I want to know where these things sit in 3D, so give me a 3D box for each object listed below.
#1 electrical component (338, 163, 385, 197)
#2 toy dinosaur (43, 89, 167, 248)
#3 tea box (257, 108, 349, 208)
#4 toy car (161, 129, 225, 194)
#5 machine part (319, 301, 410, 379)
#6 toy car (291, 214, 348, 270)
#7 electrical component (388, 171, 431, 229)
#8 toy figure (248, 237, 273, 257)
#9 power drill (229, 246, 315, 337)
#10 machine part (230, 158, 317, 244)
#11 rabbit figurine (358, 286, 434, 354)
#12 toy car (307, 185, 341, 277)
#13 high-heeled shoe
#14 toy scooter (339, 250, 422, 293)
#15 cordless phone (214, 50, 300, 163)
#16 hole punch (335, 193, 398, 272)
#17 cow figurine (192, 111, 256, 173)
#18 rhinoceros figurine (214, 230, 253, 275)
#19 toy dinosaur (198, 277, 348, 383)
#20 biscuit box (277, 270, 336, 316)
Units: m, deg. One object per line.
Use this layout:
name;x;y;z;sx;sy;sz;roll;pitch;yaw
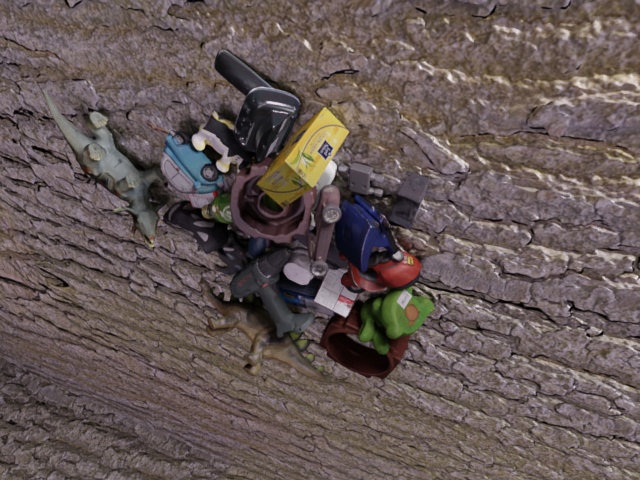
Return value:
electrical component;0.078;-0.115;1.036;0.094;0.021;0.063;18;140;14
toy dinosaur;-0.501;-0.169;1.282;0.404;0.131;0.192;48;138;-11
tea box;-0.028;-0.147;0.952;0.068;0.170;0.098;43;138;-15
toy car;-0.281;-0.151;1.137;0.161;0.103;0.109;48;177;-16
machine part;0.109;0.260;1.373;0.201;0.087;0.200;27;141;2
toy car;-0.002;-0.004;1.184;0.202;0.056;0.073;33;135;-5
electrical component;0.160;-0.060;1.002;0.048;0.075;0.119;23;137;10
toy figure;-0.130;-0.017;1.248;0.064;0.058;0.154;26;137;-4
power drill;-0.101;0.127;1.275;0.232;0.086;0.207;-23;113;39
machine part;-0.092;-0.077;1.064;0.179;0.056;0.179;4;121;6
rabbit figurine;0.154;0.178;1.226;0.121;0.159;0.170;34;158;-20
toy car;0.004;-0.016;1.073;0.053;0.089;0.202;6;128;-10
high-heeled shoe;-0.313;-0.019;1.291;0.249;0.145;0.086;-1;131;31
toy scooter;0.113;0.056;1.127;0.184;0.075;0.135;-14;138;26
cordless phone;-0.138;-0.250;1.000;0.184;0.089;0.146;42;144;4
hole punch;0.081;-0.014;1.054;0.142;0.092;0.115;50;167;48
cow figurine;-0.170;-0.183;1.089;0.167;0.068;0.098;42;134;-16
rhinoceros figurine;-0.207;0.056;1.362;0.112;0.073;0.190;3;134;32
toy dinosaur;-0.137;0.255;1.426;0.471;0.198;0.105;44;150;0
biscuit box;-0.046;0.128;1.347;0.203;0.063;0.059;13;140;21
